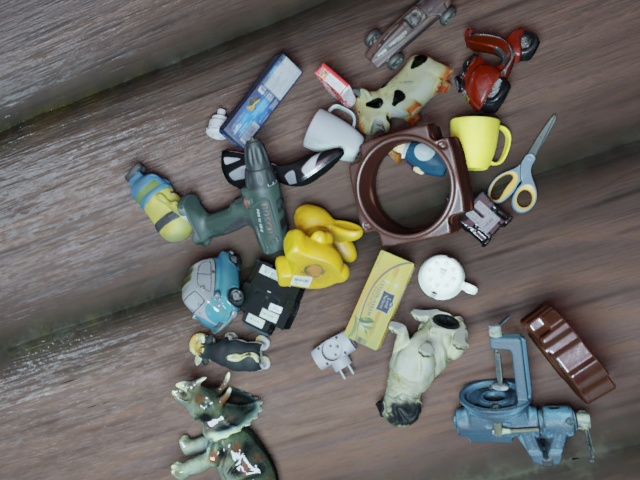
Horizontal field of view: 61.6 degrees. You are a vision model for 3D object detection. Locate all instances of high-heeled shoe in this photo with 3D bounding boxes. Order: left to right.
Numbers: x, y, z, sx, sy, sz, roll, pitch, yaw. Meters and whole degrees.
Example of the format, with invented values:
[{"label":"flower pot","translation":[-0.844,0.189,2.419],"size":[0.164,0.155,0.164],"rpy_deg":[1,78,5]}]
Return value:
[{"label":"high-heeled shoe","translation":[-0.081,-0.164,1.066],"size":[0.249,0.086,0.145],"rpy_deg":[-28,90,21]}]

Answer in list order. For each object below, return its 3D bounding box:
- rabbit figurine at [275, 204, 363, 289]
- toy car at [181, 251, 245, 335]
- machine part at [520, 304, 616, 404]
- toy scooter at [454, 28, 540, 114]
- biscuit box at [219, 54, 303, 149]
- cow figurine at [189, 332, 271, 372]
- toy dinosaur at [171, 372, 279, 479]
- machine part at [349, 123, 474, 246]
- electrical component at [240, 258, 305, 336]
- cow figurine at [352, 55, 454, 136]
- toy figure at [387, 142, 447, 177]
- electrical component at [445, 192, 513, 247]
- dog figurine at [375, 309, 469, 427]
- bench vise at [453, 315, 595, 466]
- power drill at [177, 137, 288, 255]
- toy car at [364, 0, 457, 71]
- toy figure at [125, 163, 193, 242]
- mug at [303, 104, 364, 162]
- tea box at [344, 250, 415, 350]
[{"label":"rabbit figurine","translation":[-0.002,-0.003,1.013],"size":[0.162,0.121,0.173],"rpy_deg":[1,44,-8]},{"label":"toy car","translation":[-0.209,0.090,1.027],"size":[0.109,0.103,0.162],"rpy_deg":[-39,44,39]},{"label":"machine part","translation":[0.402,0.185,0.885],"size":[0.056,0.179,0.179],"rpy_deg":[-38,76,8]},{"label":"toy scooter","translation":[0.317,-0.336,1.025],"size":[0.135,0.075,0.184],"rpy_deg":[32,86,14]},{"label":"biscuit box","translation":[-0.123,-0.282,1.097],"size":[0.059,0.063,0.202],"rpy_deg":[39,86,-25]},{"label":"cow figurine","translation":[-0.185,0.217,1.035],"size":[0.167,0.098,0.068],"rpy_deg":[4,89,12]},{"label":"toy dinosaur","translation":[-0.148,0.433,0.992],"size":[0.192,0.131,0.405],"rpy_deg":[-31,83,6]},{"label":"machine part","translation":[0.164,-0.097,0.975],"size":[0.201,0.087,0.201],"rpy_deg":[-11,91,30]},{"label":"electrical component","translation":[-0.098,0.117,1.053],"size":[0.115,0.058,0.134],"rpy_deg":[25,87,16]},{"label":"cow figurine","translation":[0.150,-0.280,1.044],"size":[0.195,0.085,0.127],"rpy_deg":[-46,69,-4]},{"label":"toy figure","translation":[0.177,-0.171,1.041],"size":[0.155,0.057,0.064],"rpy_deg":[25,49,16]},{"label":"electrical component","translation":[0.290,-0.052,1.003],"size":[0.075,0.047,0.119],"rpy_deg":[-42,78,2]},{"label":"dog figurine","translation":[0.188,0.234,0.973],"size":[0.172,0.121,0.190],"rpy_deg":[-8,120,-25]},{"label":"bench vise","translation":[0.331,0.255,0.902],"size":[0.224,0.129,0.240],"rpy_deg":[-5,99,30]},{"label":"power drill","translation":[-0.168,-0.074,1.048],"size":[0.207,0.086,0.231],"rpy_deg":[-13,114,15]},{"label":"toy car","translation":[0.179,-0.428,1.080],"size":[0.202,0.053,0.089],"rpy_deg":[-39,79,3]},{"label":"toy figure","translation":[-0.332,-0.075,1.118],"size":[0.180,0.082,0.089],"rpy_deg":[43,111,7]},{"label":"mug","translation":[0.037,-0.209,1.068],"size":[0.107,0.080,0.109],"rpy_deg":[29,73,3]},{"label":"tea box","translation":[0.112,0.111,0.990],"size":[0.068,0.098,0.169],"rpy_deg":[24,86,14]}]
